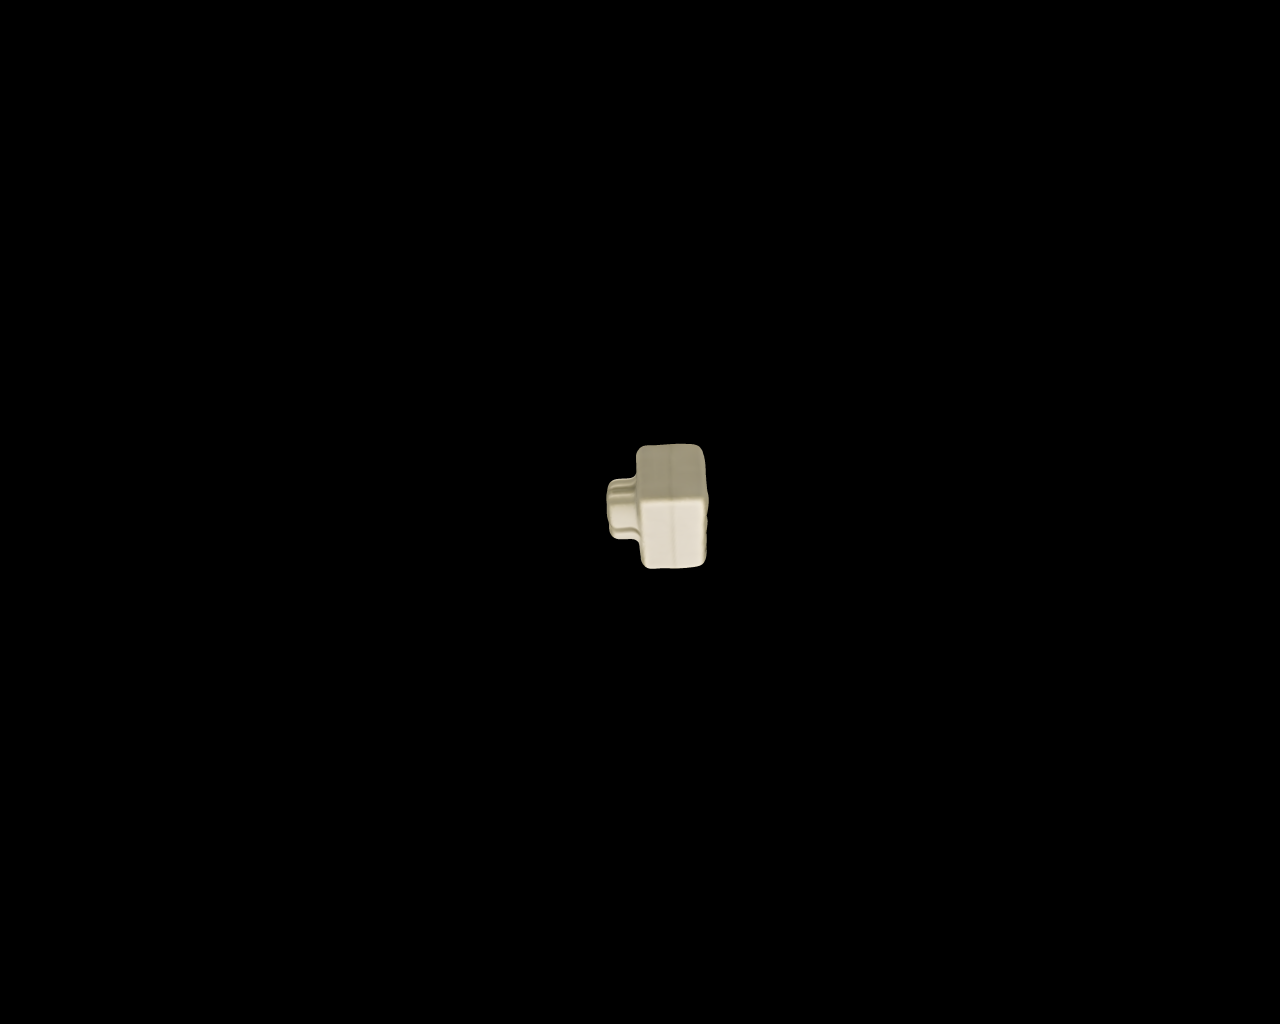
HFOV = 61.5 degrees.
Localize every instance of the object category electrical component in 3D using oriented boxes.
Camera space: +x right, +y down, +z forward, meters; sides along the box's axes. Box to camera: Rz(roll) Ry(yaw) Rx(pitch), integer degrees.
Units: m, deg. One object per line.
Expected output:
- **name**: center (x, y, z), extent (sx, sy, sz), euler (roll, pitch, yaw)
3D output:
- **electrical component**: center (0.001, -0.003, 0.650), extent (0.077, 0.047, 0.065), euler (-2, -40, 2)
